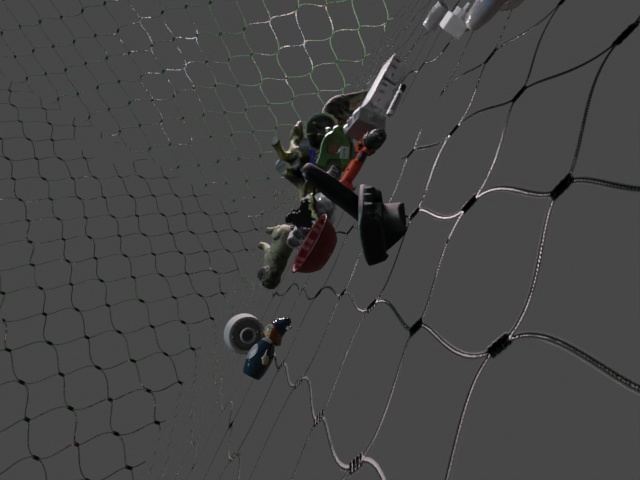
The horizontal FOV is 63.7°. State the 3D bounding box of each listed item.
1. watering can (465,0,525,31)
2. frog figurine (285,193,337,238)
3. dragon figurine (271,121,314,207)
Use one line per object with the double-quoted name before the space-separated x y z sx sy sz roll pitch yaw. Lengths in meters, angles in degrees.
"watering can" 0.344 -0.483 0.855 0.104 0.354 0.221 37 -32 -7
"frog figurine" 0.004 -0.071 1.409 0.124 0.135 0.160 38 27 26
"dragon figurine" -0.047 -0.195 1.618 0.122 0.415 0.240 -14 -15 12
